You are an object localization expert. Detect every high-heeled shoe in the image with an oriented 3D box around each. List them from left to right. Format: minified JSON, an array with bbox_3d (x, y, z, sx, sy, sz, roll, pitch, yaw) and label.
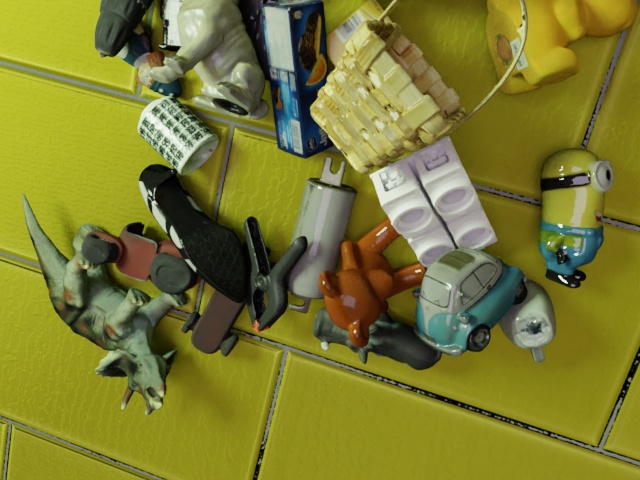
[{"bbox_3d":[-0.202,-0.007,0.828,0.145,0.086,0.248,-18,98,58],"label":"high-heeled shoe"}]

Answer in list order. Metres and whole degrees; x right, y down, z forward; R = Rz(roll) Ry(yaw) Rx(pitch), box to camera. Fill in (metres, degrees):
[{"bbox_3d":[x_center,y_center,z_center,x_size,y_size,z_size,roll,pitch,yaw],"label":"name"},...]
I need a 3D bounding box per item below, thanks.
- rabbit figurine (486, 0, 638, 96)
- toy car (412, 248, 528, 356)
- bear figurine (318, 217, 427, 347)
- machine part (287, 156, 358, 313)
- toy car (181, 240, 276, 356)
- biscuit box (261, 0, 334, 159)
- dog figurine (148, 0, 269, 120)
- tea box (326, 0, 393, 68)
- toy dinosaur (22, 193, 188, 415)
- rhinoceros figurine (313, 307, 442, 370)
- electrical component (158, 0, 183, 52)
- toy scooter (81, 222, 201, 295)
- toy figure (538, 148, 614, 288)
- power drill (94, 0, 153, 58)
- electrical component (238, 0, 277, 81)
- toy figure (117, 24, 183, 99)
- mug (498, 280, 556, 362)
[{"bbox_3d":[0.302,-0.278,0.673,0.173,0.122,0.162,-19,87,2],"label":"rabbit figurine"},{"bbox_3d":[0.190,0.065,0.702,0.162,0.109,0.102,-39,121,-13],"label":"toy car"},{"bbox_3d":[0.073,0.051,0.727,0.132,0.196,0.120,-31,92,11],"label":"bear figurine"},{"bbox_3d":[-0.002,-0.002,0.801,0.079,0.079,0.243,16,103,9],"label":"machine part"},{"bbox_3d":[-0.143,0.091,0.861,0.089,0.053,0.202,29,97,1],"label":"toy car"},{"bbox_3d":[-0.028,-0.216,0.732,0.059,0.063,0.202,26,133,40],"label":"biscuit box"},{"bbox_3d":[-0.118,-0.275,0.715,0.121,0.172,0.190,11,77,47],"label":"dog figurine"},{"bbox_3d":[0.089,-0.229,0.739,0.098,0.068,0.169,-34,93,18],"label":"tea box"},{"bbox_3d":[-0.370,0.111,0.894,0.405,0.131,0.192,39,106,10],"label":"toy dinosaur"},{"bbox_3d":[0.083,0.145,0.794,0.190,0.112,0.073,16,107,1],"label":"rhinoceros figurine"},{"bbox_3d":[-0.193,-0.336,0.795,0.075,0.048,0.119,13,105,10],"label":"electrical component"},{"bbox_3d":[-0.273,0.020,0.854,0.184,0.135,0.075,20,102,-11],"label":"toy scooter"},{"bbox_3d":[0.333,-0.031,0.717,0.089,0.082,0.180,8,105,9],"label":"toy figure"},{"bbox_3d":[-0.326,-0.398,0.773,0.207,0.086,0.232,28,88,16],"label":"power drill"},{"bbox_3d":[-0.095,-0.293,0.775,0.134,0.058,0.114,17,102,10],"label":"electrical component"},{"bbox_3d":[-0.271,-0.277,0.820,0.058,0.064,0.154,-37,89,-19],"label":"toy figure"},{"bbox_3d":[0.287,0.118,0.742,0.081,0.107,0.109,-10,96,16],"label":"mug"}]
